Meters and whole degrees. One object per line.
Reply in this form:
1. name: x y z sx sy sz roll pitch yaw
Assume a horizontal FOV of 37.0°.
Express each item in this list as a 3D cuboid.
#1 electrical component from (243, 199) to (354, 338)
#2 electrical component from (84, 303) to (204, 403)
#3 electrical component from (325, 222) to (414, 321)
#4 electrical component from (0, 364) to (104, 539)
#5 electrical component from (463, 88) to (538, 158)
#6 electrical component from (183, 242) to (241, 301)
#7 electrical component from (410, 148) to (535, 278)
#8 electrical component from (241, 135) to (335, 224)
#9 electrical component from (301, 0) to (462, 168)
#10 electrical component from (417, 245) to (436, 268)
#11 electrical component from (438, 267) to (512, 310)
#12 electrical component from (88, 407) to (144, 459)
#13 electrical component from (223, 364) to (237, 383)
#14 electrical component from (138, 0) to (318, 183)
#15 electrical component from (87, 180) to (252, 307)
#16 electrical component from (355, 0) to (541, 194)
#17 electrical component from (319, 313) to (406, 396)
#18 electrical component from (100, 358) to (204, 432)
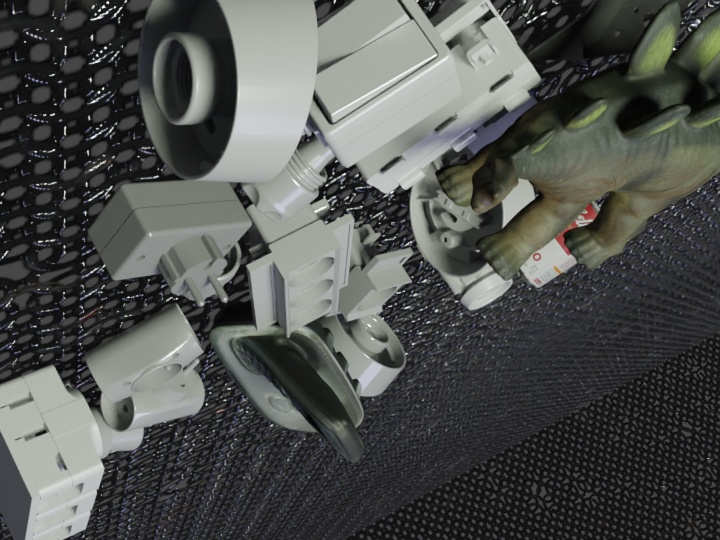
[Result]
1. electrical component: -0.049 -0.006 0.771 0.079 0.063 0.121 -27 162 -13
2. electrical component: -0.159 0.068 0.817 0.077 0.044 0.079 -30 162 -7
3. electrical component: 0.000 0.000 0.868 0.042 0.063 0.081 -12 153 -45
4. electrical component: -0.242 0.146 0.818 0.062 0.089 0.150 -21 160 -29
5. electrical component: 0.087 -0.115 0.741 0.064 0.042 0.081 -38 162 10
6. electrical component: -0.105 -0.003 0.729 0.040 0.040 0.046 -22 166 -27
7. electrical component: 0.083 -0.048 0.821 0.064 0.099 0.099 -20 160 -49
8. electrical component: -0.040 -0.062 0.669 0.062 0.043 0.043 -38 161 15
9. electrical component: -0.001 -0.105 0.586 0.096 0.061 0.061 -33 163 3
10. electrical component: 0.088 -0.034 0.959 0.064 0.042 0.081 -42 159 33
11. electrical component: 0.116 0.002 1.078 0.058 0.057 0.078 -41 160 27
12. electrical component: -0.217 0.136 0.904 0.055 0.045 0.045 -9 152 -50
13. electrical component: -0.088 0.073 0.955 0.062 0.048 0.048 -47 158 22
14. electrical component: -0.057 -0.088 0.488 0.064 0.099 0.099 -9 152 -37
15. electrical component: -0.105 -0.011 0.645 0.083 0.075 0.047 -10 152 -50
16. electrical component: 0.043 -0.106 0.655 0.121 0.063 0.079 -36 162 13
17. electrical component: -0.008 0.074 1.005 0.064 0.099 0.099 -45 159 21
18. electrical component: -0.162 0.096 0.889 0.077 0.044 0.079 -8 151 -52
